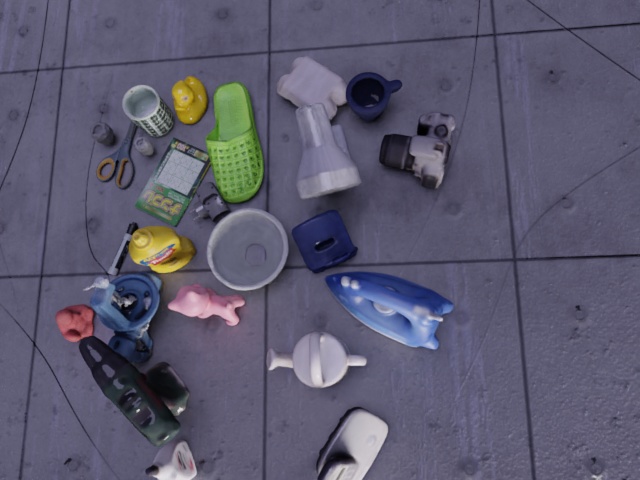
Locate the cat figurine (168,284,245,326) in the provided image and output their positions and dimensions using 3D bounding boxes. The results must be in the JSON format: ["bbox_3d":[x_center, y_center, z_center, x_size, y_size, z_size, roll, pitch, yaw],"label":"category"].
[{"bbox_3d":[-0.225,0.123,1.128,0.127,0.118,0.067,9,78,9],"label":"cat figurine"}]

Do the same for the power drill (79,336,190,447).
[{"bbox_3d":[-0.329,0.274,1.058,0.075,0.208,0.229,-43,75,-4],"label":"power drill"}]

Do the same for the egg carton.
[{"bbox_3d":[-0.013,-0.324,1.231,0.150,0.069,0.107,35,83,13],"label":"egg carton"}]

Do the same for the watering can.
[{"bbox_3d":[-0.007,0.220,1.039,0.173,0.194,0.101,-22,75,2],"label":"watering can"}]

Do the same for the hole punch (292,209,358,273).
[{"bbox_3d":[0.010,0.004,1.140,0.108,0.091,0.101,-26,75,1],"label":"hole punch"}]

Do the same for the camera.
[{"bbox_3d":[0.195,-0.192,1.158,0.136,0.101,0.143,12,79,10],"label":"camera"}]

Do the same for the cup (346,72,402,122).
[{"bbox_3d":[0.114,-0.294,1.195,0.117,0.095,0.091,-19,75,2],"label":"cup"}]

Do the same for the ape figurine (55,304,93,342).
[{"bbox_3d":[-0.505,0.164,1.166,0.076,0.092,0.078,37,84,14],"label":"ape figurine"}]

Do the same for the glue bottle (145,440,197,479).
[{"bbox_3d":[-0.275,0.410,1.038,0.037,0.173,0.078,-28,75,0],"label":"glue bottle"}]

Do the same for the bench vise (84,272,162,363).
[{"bbox_3d":[-0.369,0.152,1.086,0.121,0.220,0.207,-8,76,5],"label":"bench vise"}]

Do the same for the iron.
[{"bbox_3d":[0.117,0.111,1.076,0.258,0.141,0.119,21,80,11],"label":"iron"}]

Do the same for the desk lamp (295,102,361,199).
[{"bbox_3d":[0.005,-0.161,1.116,0.118,0.214,0.203,-15,75,4],"label":"desk lamp"}]

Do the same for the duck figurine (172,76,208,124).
[{"bbox_3d":[-0.294,-0.318,1.256,0.077,0.086,0.104,6,78,9],"label":"duck figurine"}]

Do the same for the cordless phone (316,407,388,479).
[{"bbox_3d":[0.051,0.369,1.001,0.094,0.185,0.148,28,82,13],"label":"cordless phone"}]

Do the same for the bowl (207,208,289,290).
[{"bbox_3d":[-0.139,0.024,1.162,0.167,0.075,0.167,-2,77,7],"label":"bowl"}]
